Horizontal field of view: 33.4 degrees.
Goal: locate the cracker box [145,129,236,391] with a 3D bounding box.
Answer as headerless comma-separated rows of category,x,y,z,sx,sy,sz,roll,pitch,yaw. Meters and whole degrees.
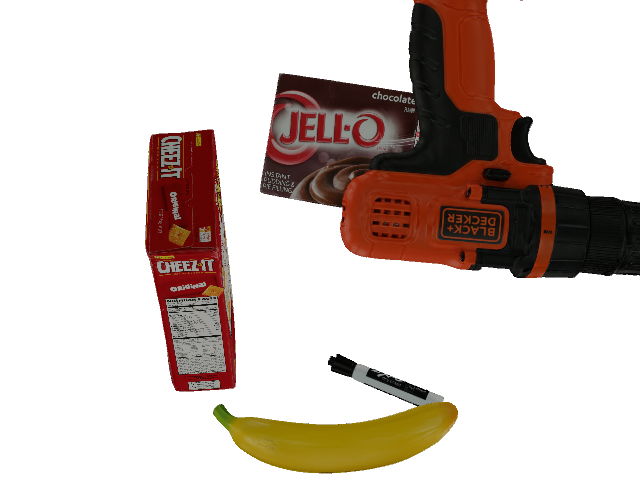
cracker box,-0.128,0.023,1.063,0.072,0.164,0.214,-5,-43,-3

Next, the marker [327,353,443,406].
marker,0.064,0.142,1.066,0.121,0.020,0.020,21,5,13

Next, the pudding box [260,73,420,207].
pudding box,0.018,-0.070,0.784,0.113,0.090,0.039,10,4,14

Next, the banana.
banana,0.017,0.150,0.827,0.197,0.037,0.069,3,42,-10

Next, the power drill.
power drill,0.108,-0.074,0.576,0.184,0.188,0.057,4,1,-4
